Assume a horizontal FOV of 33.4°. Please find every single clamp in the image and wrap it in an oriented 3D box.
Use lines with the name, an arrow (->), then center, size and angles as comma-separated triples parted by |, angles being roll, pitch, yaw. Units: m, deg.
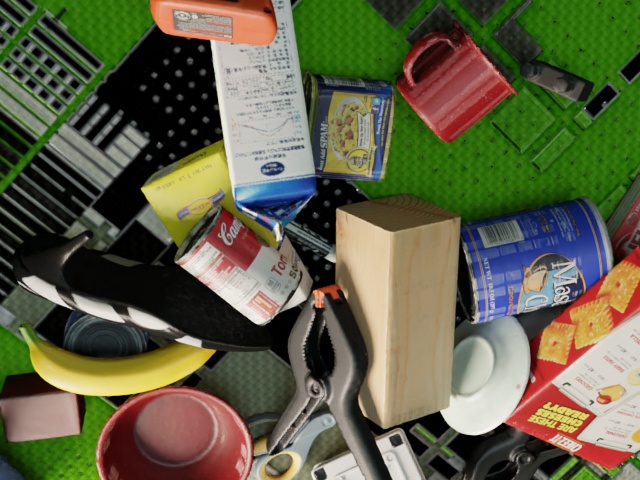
clamp -> 0.000, 0.148, 1.072 | 0.036, 0.165, 0.210 | -15, 104, -47
clamp -> 0.220, 0.223, 1.181 | 0.171, 0.039, 0.120 | -36, 110, 6

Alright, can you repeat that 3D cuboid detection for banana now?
banana -> -0.197, 0.121, 1.050 | 0.197, 0.037, 0.070 | 3, 109, -9

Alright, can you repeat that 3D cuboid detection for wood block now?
wood block -> 0.075, 0.069, 1.064 | 0.090, 0.091, 0.206 | -12, 113, -31

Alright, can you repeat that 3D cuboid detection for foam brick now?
foam brick -> -0.281, 0.167, 1.086 | 0.078, 0.053, 0.051 | -6, 111, -4

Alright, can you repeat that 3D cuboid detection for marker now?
marker -> -0.007, 0.001, 1.079 | 0.121, 0.020, 0.020 | 30, 104, -17

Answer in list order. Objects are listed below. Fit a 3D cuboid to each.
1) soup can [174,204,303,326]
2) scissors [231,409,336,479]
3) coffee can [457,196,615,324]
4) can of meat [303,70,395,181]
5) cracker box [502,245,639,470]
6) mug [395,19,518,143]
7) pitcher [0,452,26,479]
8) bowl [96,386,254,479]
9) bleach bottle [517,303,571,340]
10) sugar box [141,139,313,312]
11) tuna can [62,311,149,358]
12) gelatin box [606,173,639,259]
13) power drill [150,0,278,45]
soup can -> -0.075, 0.024, 0.990 | 0.102, 0.068, 0.068 | 39, 101, -14
scissors -> 0.004, 0.212, 1.160 | 0.201, 0.016, 0.096 | -11, 113, -3
coffee can -> 0.209, 0.020, 1.070 | 0.140, 0.103, 0.103 | -12, 111, -3
can of meat -> 0.023, -0.107, 1.023 | 0.084, 0.057, 0.102 | 3, 110, -11
cracker box -> 0.303, 0.123, 1.064 | 0.164, 0.072, 0.214 | 27, 123, -26
mug -> 0.119, -0.150, 0.997 | 0.081, 0.093, 0.117 | -41, 141, 12
pitcher -> -0.382, 0.221, 1.048 | 0.145, 0.149, 0.242 | -41, 114, -5
bowl -> -0.151, 0.213, 1.118 | 0.162, 0.055, 0.162 | -2, 110, -7
bleach bottle -> 0.310, 0.104, 1.139 | 0.251, 0.068, 0.102 | -8, 116, -1
sugar box -> -0.088, -0.003, 1.043 | 0.093, 0.048, 0.176 | -23, 110, 20
tuna can -> -0.217, 0.103, 1.080 | 0.086, 0.034, 0.086 | -2, 111, -7
gelatin box -> 0.344, -0.015, 1.114 | 0.073, 0.030, 0.089 | 26, 105, -16
power drill -> -0.063, -0.260, 0.904 | 0.184, 0.057, 0.187 | 6, 69, 1
